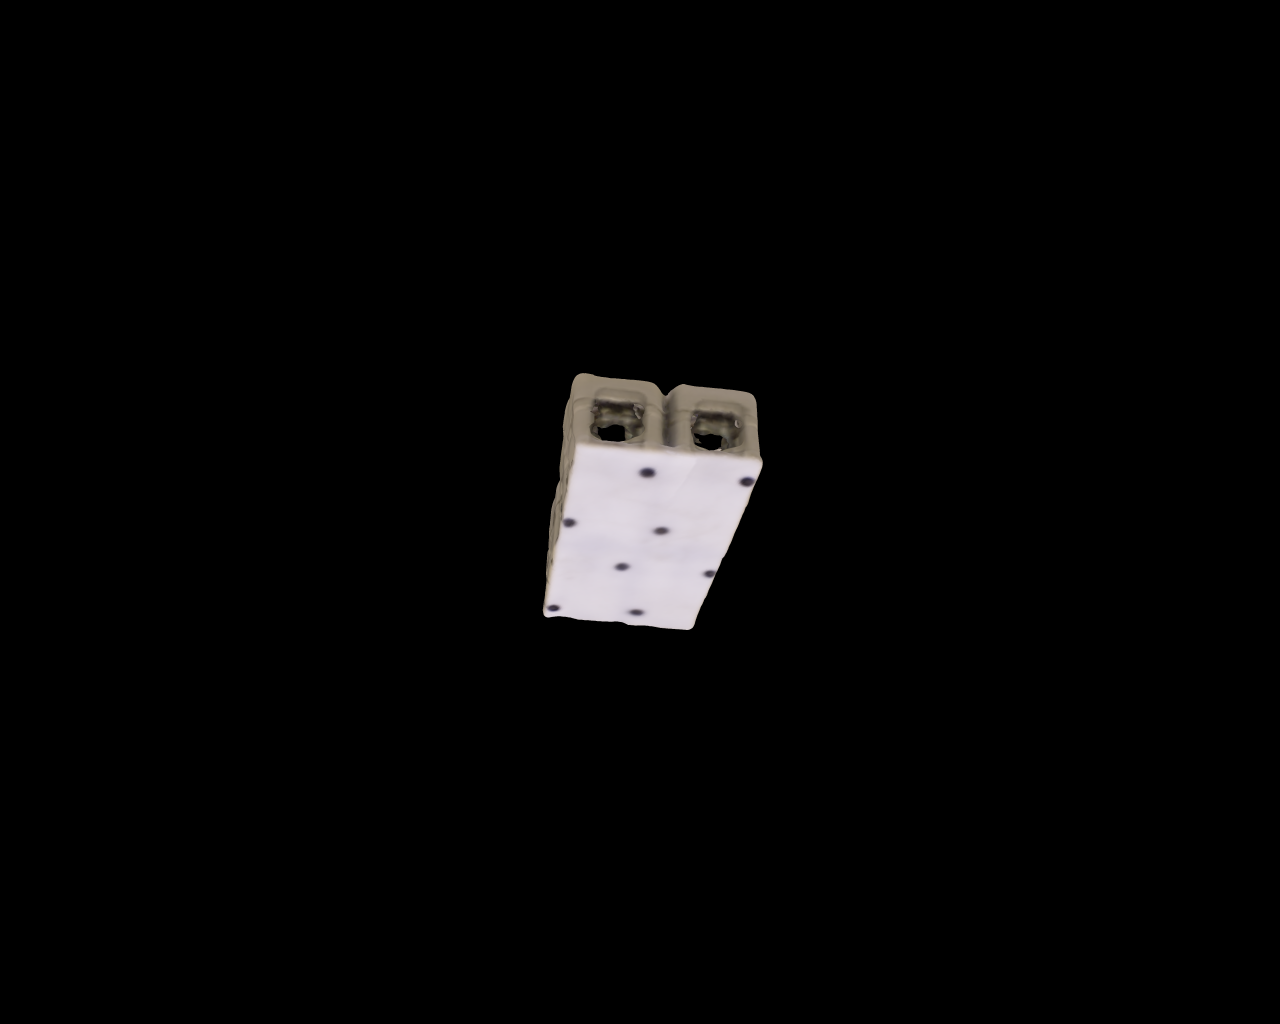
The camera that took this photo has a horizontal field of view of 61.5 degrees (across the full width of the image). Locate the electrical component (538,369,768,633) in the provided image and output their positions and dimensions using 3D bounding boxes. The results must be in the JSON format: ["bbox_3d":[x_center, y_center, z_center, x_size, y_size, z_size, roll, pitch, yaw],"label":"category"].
[{"bbox_3d":[0.001,-0.003,0.650,0.105,0.060,0.186,5,-36,-8],"label":"electrical component"}]
